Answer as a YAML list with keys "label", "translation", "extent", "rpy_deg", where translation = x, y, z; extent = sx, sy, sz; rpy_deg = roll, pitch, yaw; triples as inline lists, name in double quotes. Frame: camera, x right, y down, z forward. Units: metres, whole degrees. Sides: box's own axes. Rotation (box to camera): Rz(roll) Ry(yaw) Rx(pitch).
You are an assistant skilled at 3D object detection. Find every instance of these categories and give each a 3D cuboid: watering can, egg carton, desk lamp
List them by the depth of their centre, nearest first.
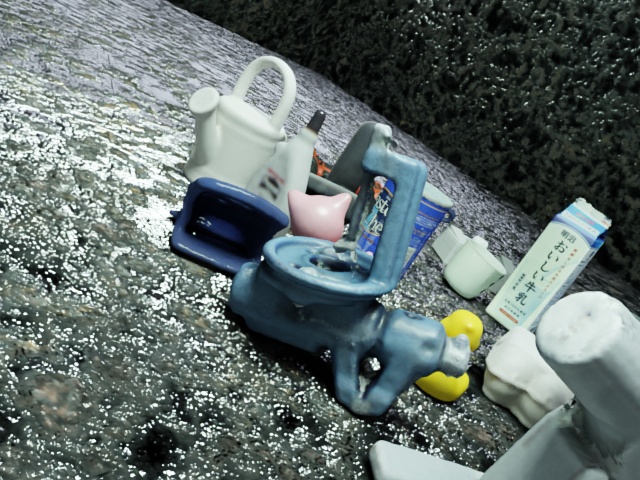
- label: "desk lamp"
  translation: [0.178, 0.146, 0.404]
  extent: [0.204, 0.213, 0.117]
  rpy_deg: [24, 19, -20]
- label: "egg carton"
  translation: [0.257, 0.166, 0.706]
  extent: [0.107, 0.069, 0.151]
  rpy_deg: [37, 19, 16]
- label: "watering can"
  translation: [-0.100, -0.152, 0.761]
  extent: [0.101, 0.194, 0.173]
  rpy_deg: [34, 18, 8]

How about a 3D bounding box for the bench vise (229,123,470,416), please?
- label: "bench vise"
  translation: [0.050, 0.025, 0.502]
  extent: [0.208, 0.219, 0.121]
  rpy_deg: [28, 18, -10]

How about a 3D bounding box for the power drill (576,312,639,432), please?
- label: "power drill"
  translation: [0.303, 0.179, 0.524]
  extent: [0.076, 0.208, 0.228]
  rpy_deg: [12, 26, -45]

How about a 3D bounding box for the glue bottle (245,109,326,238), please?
- label: "glue bottle"
  translation: [-0.040, -0.088, 0.725]
  extent: [0.078, 0.173, 0.037]
  rpy_deg: [40, 20, 24]

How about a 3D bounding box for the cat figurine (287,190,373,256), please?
- label: "cat figurine"
  translation: [0.006, 0.002, 0.654]
  extent: [0.127, 0.117, 0.067]
  rpy_deg: [42, 21, 28]

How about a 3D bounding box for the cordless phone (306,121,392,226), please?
- label: "cordless phone"
  translation: [0.007, -0.102, 0.819]
  extent: [0.148, 0.185, 0.094]
  rpy_deg: [21, 21, -28]

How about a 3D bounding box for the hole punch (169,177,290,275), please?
- label: "hole punch"
  translation: [-0.097, -0.027, 0.609]
  extent: [0.109, 0.091, 0.101]
  rpy_deg: [25, 19, -19]

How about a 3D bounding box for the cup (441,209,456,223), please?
- label: "cup"
  translation: [0.199, -0.050, 1.131]
  extent: [0.117, 0.095, 0.092]
  rpy_deg: [34, 18, 9]

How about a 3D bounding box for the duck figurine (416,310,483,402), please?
- label: "duck figurine"
  translation: [0.142, 0.118, 0.624]
  extent: [0.077, 0.086, 0.105]
  rpy_deg: [32, 18, 3]
